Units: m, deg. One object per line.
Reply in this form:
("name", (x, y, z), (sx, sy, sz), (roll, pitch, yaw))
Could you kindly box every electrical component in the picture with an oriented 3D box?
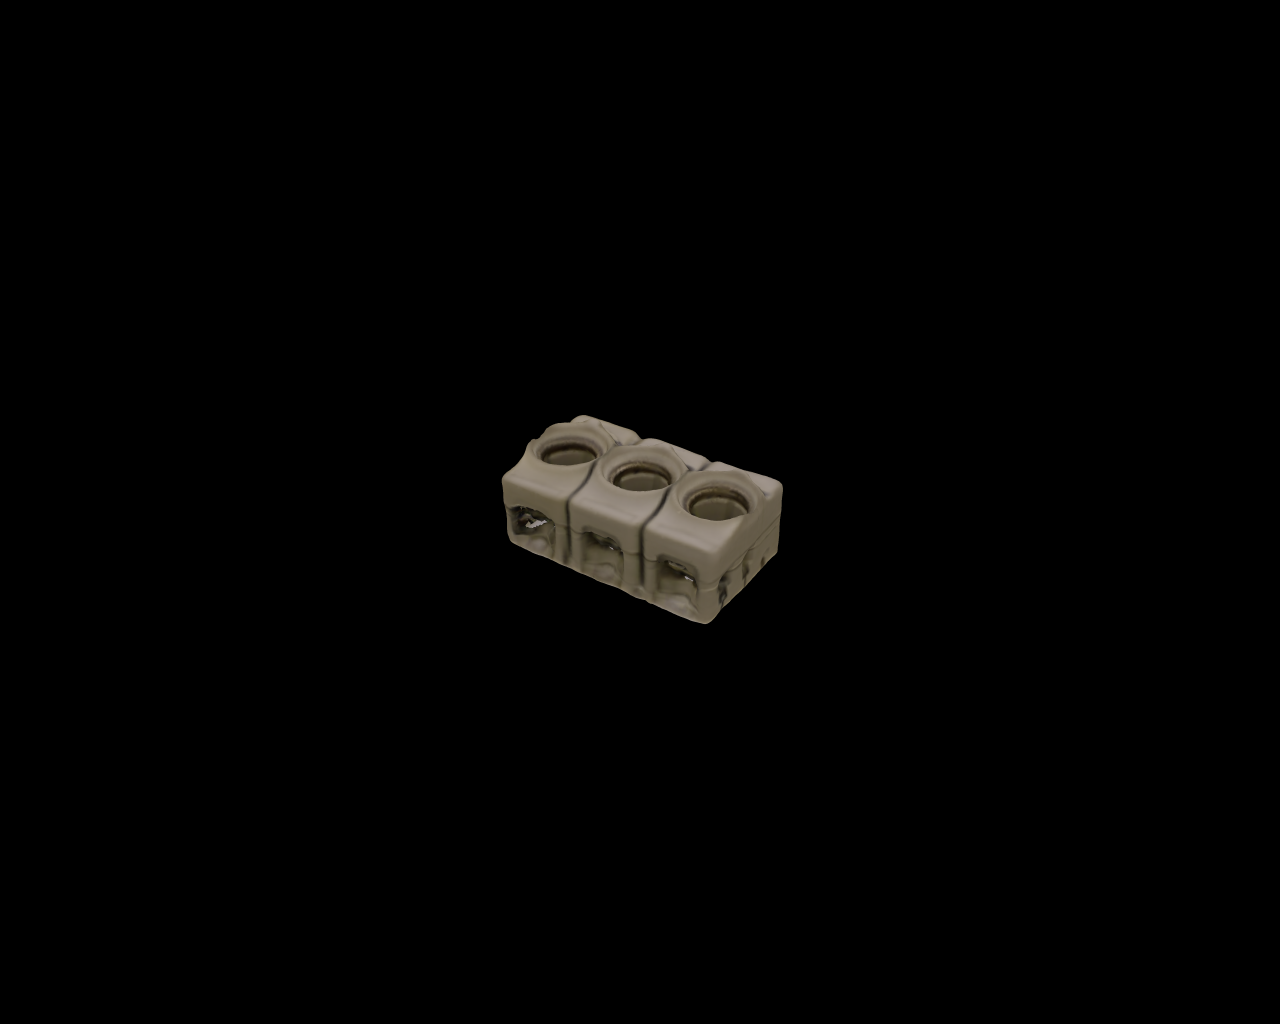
("electrical component", (0.001, -0.003, 0.650), (0.150, 0.061, 0.090), (21, 41, 26))
